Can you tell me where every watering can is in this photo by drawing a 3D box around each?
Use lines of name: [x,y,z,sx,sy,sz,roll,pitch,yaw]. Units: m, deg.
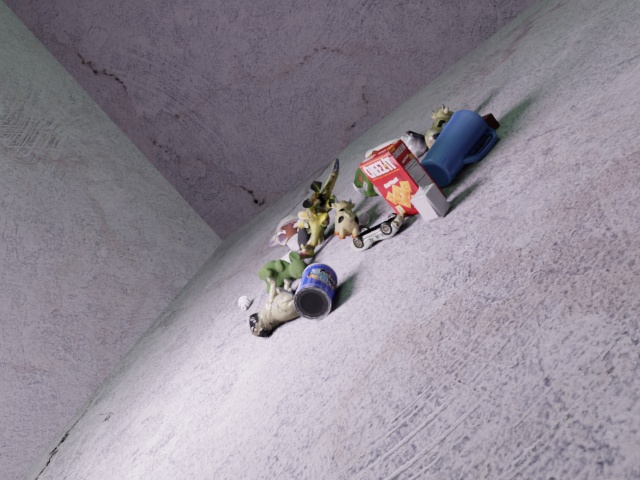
watering can: [-0.110,-0.082,2.441,0.347,0.103,0.226,-41,13,2]

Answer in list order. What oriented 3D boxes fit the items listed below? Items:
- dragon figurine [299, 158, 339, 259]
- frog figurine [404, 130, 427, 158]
dragon figurine: [0.006,-0.100,1.994,0.237,0.122,0.419,96,-165,-55]
frog figurine: [0.364,-0.355,2.082,0.139,0.122,0.157,-108,31,-69]
